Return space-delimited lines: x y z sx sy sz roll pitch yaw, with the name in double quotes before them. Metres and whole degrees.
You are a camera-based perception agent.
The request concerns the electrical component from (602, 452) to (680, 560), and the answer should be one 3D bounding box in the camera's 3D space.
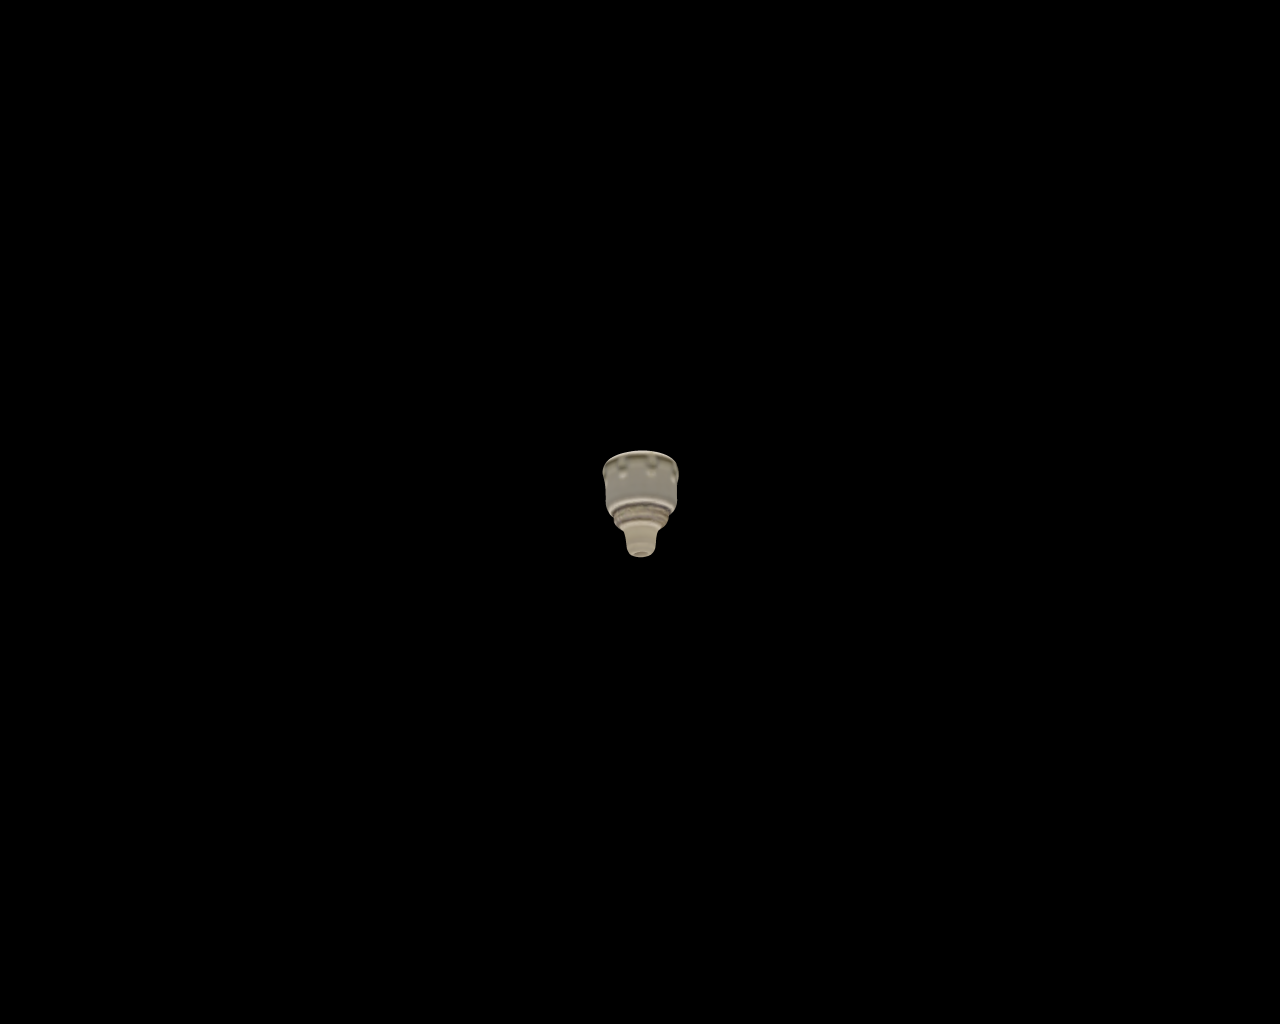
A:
"electrical component" 0.001 -0.003 0.650 0.048 0.062 0.048 0 -19 0
